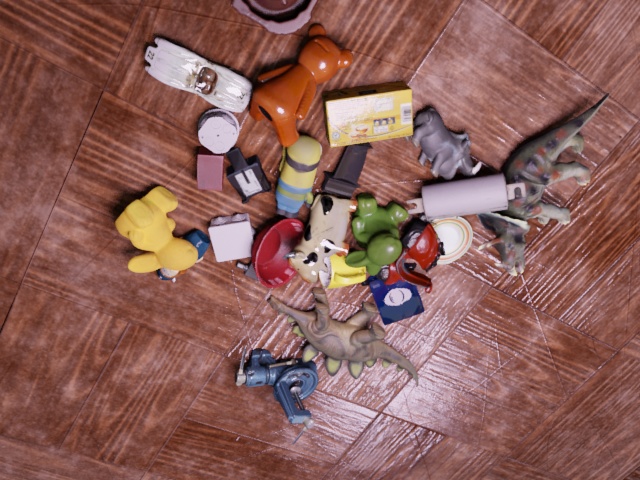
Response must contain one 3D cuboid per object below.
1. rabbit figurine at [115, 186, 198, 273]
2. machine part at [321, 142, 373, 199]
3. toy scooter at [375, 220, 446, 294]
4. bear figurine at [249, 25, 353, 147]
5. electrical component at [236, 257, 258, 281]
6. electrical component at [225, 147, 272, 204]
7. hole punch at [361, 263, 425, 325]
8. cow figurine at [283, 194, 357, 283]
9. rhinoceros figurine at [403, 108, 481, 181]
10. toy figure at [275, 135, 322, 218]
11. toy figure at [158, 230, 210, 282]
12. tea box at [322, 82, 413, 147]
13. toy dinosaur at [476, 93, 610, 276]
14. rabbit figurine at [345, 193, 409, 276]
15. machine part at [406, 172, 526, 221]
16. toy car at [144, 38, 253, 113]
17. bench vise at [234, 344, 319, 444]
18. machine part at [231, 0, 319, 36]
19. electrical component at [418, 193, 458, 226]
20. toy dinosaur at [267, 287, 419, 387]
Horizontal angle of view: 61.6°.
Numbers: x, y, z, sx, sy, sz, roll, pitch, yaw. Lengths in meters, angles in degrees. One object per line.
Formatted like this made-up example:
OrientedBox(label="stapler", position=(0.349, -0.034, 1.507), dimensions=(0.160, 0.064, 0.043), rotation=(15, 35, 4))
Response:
OrientedBox(label="rabbit figurine", position=(-0.336, 0.003, 1.106), dimensions=(0.173, 0.122, 0.162), rotation=(43, 116, -10))
OrientedBox(label="machine part", position=(0.059, -0.152, 1.134), dimensions=(0.084, 0.039, 0.138), rotation=(20, 117, -13))
OrientedBox(label="toy scooter", position=(0.221, 0.050, 1.213), dimensions=(0.135, 0.075, 0.183), rotation=(35, 117, -1))
OrientedBox(label="bear figurine", position=(-0.037, -0.293, 1.008), dimensions=(0.120, 0.132, 0.196), rotation=(41, 77, 8))
OrientedBox(label="electrical component", position=(-0.143, 0.061, 1.241), dimensions=(0.094, 0.021, 0.063), rotation=(26, 114, -19))
OrientedBox(label="electrical component", position=(-0.156, -0.140, 1.105), dimensions=(0.075, 0.048, 0.119), rotation=(-26, 120, 7))
OrientedBox(label="hole punch", position=(0.183, 0.131, 1.292), dimensions=(0.142, 0.092, 0.115), rotation=(-19, 118, 8))
OrientedBox(label="cow figurine", position=(-0.002, -0.003, 1.149), dimensions=(0.127, 0.085, 0.195), rotation=(14, 84, -7))
OrientedBox(label="rhinoceros figurine", position=(0.258, -0.191, 1.123), dimensions=(0.112, 0.073, 0.190), rotation=(-45, 115, 6))
OrientedBox(label="toy figure", position=(-0.045, -0.128, 1.103), dimensions=(0.082, 0.089, 0.180), rotation=(9, 117, -21))
OrientedBox(label="toy figure", position=(-0.310, 0.040, 1.188), dimensions=(0.154, 0.057, 0.064), rotation=(-41, 73, 16))
OrientedBox(label="tea box", position=(0.093, -0.248, 1.062), dimensions=(0.170, 0.068, 0.098), rotation=(-7, 121, -2))
OrientedBox(label="toy dinosaur", position=(0.459, -0.130, 1.162), dimensions=(0.192, 0.131, 0.404), rotation=(5, 114, -11))
OrientedBox(label="rabbit figurine", position=(0.116, -0.001, 1.153), dimensions=(0.121, 0.170, 0.159), rotation=(23, 114, -19))
OrientedBox(label="machine part", position=(0.302, -0.090, 1.125), dimensions=(0.243, 0.079, 0.079), rotation=(-8, 123, 17))
OrientedBox(label="toy car", position=(-0.223, -0.303, 0.994), dimensions=(0.201, 0.056, 0.073), rotation=(21, 116, -19))
OrientedBox(label="bench vise", position=(-0.088, 0.363, 1.315), dimensions=(0.223, 0.241, 0.128), rotation=(13, 115, -33))
OrientedBox(label="machine part", position=(-0.076, -0.450, 0.927), dimensions=(0.179, 0.056, 0.179), rotation=(-3, 120, -6))
OrientedBox(label="electrical component", position=(0.266, -0.078, 1.201), dimensions=(0.102, 0.045, 0.078), rotation=(-18, 123, 3))
OrientedBox(label="toy dinosaur", position=(0.077, 0.251, 1.343), dimensions=(0.471, 0.105, 0.198), rotation=(25, 122, -11))
